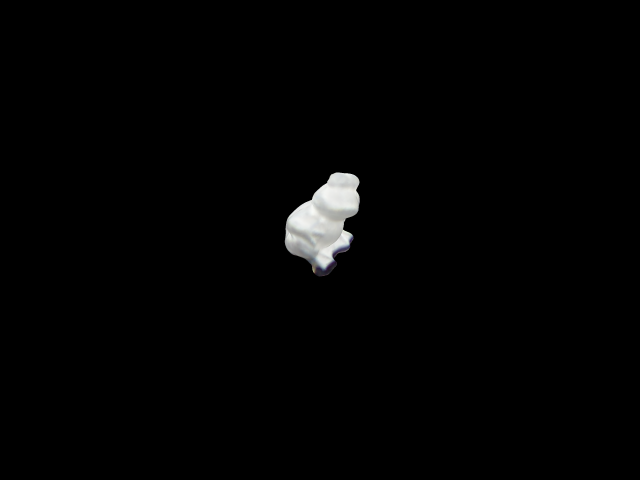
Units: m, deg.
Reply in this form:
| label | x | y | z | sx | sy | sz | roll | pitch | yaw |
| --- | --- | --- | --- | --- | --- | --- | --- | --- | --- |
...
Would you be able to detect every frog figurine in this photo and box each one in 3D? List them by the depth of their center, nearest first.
| label | x | y | z | sx | sy | sz | roll | pitch | yaw |
| --- | --- | --- | --- | --- | --- | --- | --- | --- | --- |
| frog figurine | 0.003 | -0.043 | 0.850 | 0.139 | 0.156 | 0.124 | -28 | 45 | -32 |
